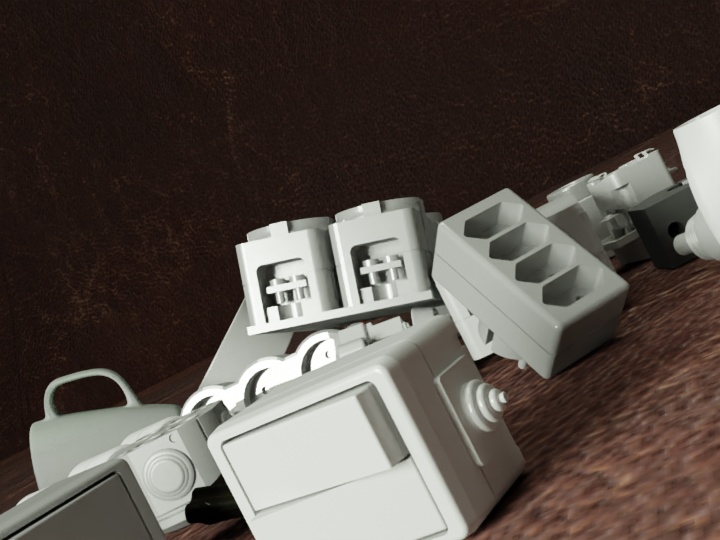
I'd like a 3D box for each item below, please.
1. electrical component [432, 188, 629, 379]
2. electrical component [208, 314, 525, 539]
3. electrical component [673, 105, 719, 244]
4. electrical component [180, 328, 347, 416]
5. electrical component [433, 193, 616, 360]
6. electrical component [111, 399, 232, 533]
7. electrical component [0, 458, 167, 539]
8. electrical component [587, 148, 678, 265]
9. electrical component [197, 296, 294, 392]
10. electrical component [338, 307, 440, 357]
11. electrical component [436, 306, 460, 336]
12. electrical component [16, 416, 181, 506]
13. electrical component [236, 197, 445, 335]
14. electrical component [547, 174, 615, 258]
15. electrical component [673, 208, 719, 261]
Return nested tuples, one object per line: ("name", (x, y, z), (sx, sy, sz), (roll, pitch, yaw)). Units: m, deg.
("electrical component", (0.078, 0.018, 0.526), (0.047, 0.083, 0.075), (-28, -37, -27))
("electrical component", (0.005, 0.061, 0.359), (0.096, 0.061, 0.061), (-26, 2, 32))
("electrical component", (0.183, -0.042, 0.479), (0.043, 0.077, 0.079), (-27, 1, 39))
("electrical component", (-0.051, 0.084, 0.744), (0.138, 0.052, 0.074), (-27, -6, 9))
("electrical component", (0.103, 0.003, 0.648), (0.089, 0.061, 0.150), (-27, 1, 11))
("electrical component", (-0.100, 0.113, 0.618), (0.080, 0.051, 0.080), (-27, 1, 1))
("electrical component", (-0.121, 0.123, 0.449), (0.061, 0.061, 0.096), (-26, 1, 37))
("electrical component", (0.188, -0.043, 0.721), (0.081, 0.063, 0.042), (-28, 0, -17))
("electrical component", (-0.091, 0.082, 0.880), (0.108, 0.060, 0.108), (-62, 5, 9))
("electrical component", (0.024, 0.050, 0.618), (0.055, 0.048, 0.066), (-20, -30, 10))
("electrical component", (0.054, 0.022, 0.796), (0.044, 0.065, 0.044), (-28, 1, 1))
("electrical component", (-0.160, 0.142, 0.668), (0.074, 0.052, 0.138), (-26, 2, 39))
("electrical component", (0.000, 0.000, 0.684), (0.105, 0.060, 0.186), (-12, -4, 10))
("electrical component", (0.179, -0.041, 0.849), (0.108, 0.060, 0.108), (-27, 2, 1))
("electrical component", (0.185, -0.020, 0.550), (0.035, 0.035, 0.061), (-28, -1, -27))
